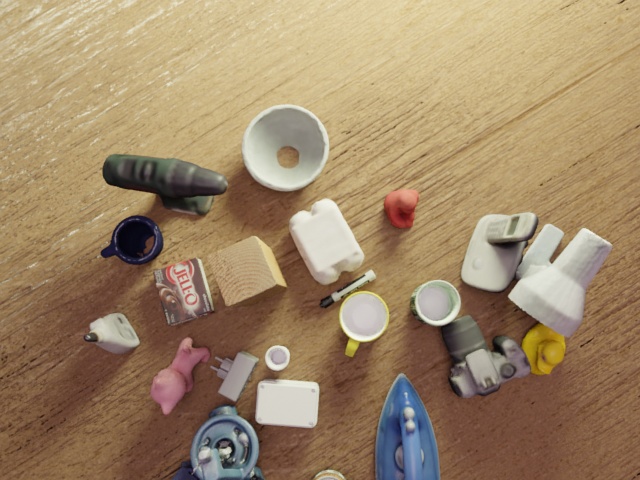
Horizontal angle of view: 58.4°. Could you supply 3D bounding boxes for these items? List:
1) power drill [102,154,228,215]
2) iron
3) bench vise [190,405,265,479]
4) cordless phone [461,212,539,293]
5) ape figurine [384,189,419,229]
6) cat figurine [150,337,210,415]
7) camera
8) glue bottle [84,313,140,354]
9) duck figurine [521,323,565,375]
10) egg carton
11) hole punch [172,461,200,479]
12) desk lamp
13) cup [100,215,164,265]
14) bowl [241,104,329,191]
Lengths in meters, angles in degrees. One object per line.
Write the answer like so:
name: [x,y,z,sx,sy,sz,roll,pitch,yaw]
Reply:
power drill: [-0.261,-0.101,1.040,0.229,0.208,0.076,9,84,3]
iron: [0.156,0.373,1.006,0.118,0.141,0.258,-4,83,2]
bench vise: [-0.145,0.393,0.974,0.121,0.220,0.207,-37,83,-2]
cordless phone: [0.325,0.020,1.020,0.094,0.185,0.148,17,84,4]
ape figurine: [0.159,-0.066,1.082,0.076,0.092,0.078,45,87,6]
cat figurine: [-0.263,0.247,1.045,0.067,0.118,0.128,25,85,5]
camera: [0.291,0.204,1.042,0.143,0.101,0.137,-23,83,-1]
glue bottle: [-0.382,0.171,1.030,0.037,0.173,0.078,-32,83,-2]
duck figurine: [0.418,0.199,1.047,0.077,0.086,0.105,24,85,5]
egg carton: [0.010,0.004,1.090,0.107,0.069,0.150,-29,83,-2]
hole punch: [-0.235,0.471,1.032,0.108,0.091,0.101,35,86,5]
desk lamp: [0.413,0.062,0.998,0.118,0.213,0.203,33,85,5]
cup: [-0.346,0.010,1.087,0.118,0.095,0.091,-24,83,-1]
bowl: [-0.064,-0.171,1.109,0.167,0.075,0.167,0,83,2]
